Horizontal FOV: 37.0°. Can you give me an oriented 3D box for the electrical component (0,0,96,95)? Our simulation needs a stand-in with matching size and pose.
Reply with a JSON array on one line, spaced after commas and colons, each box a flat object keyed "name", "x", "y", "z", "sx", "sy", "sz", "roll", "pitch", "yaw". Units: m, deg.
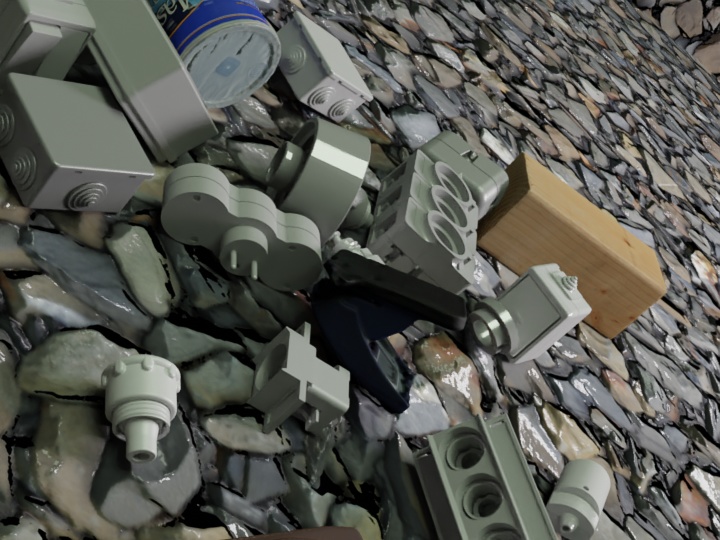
[{"name": "electrical component", "x": -0.241, "y": -0.175, "z": 0.791, "sx": 0.062, "sy": 0.096, "sz": 0.061, "roll": 1, "pitch": 51, "yaw": -51}]

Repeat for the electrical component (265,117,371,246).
[{"name": "electrical component", "x": -0.045, "y": -0.077, "z": 0.907, "sx": 0.060, "sy": 0.108, "sz": 0.108, "roll": 26, "pitch": 33, "yaw": -19}]

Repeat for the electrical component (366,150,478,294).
[{"name": "electrical component", "x": 0.065, "y": -0.041, "z": 1.030, "sx": 0.089, "sy": 0.062, "sz": 0.150, "roll": 42, "pitch": 28, "yaw": -17}]

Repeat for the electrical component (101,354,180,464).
[{"name": "electrical component", "x": -0.132, "y": 0.085, "z": 0.649, "sx": 0.048, "sy": 0.048, "sz": 0.062, "roll": 22, "pitch": 43, "yaw": -34}]

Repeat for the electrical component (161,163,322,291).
[{"name": "electrical component", "x": -0.090, "y": -0.021, "z": 0.829, "sx": 0.138, "sy": 0.052, "sz": 0.073, "roll": 28, "pitch": 33, "yaw": -27}]

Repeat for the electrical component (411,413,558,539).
[{"name": "electrical component", "x": 0.095, "y": 0.177, "z": 0.789, "sx": 0.063, "sy": 0.079, "sz": 0.121, "roll": 57, "pitch": 11, "yaw": -50}]

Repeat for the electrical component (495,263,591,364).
[{"name": "electrical component", "x": 0.171, "y": 0.038, "z": 1.035, "sx": 0.061, "sy": 0.096, "sz": 0.061, "roll": -7, "pitch": 56, "yaw": -54}]

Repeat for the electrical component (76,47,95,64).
[{"name": "electrical component", "x": -0.243, "y": -0.221, "z": 0.907, "sx": 0.099, "sy": 0.064, "sz": 0.099, "roll": 41, "pitch": 32, "yaw": -33}]

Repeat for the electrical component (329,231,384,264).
[{"name": "electrical component", "x": 0.000, "y": 0.000, "z": 0.927, "sx": 0.078, "sy": 0.040, "sz": 0.040, "roll": 52, "pitch": 30, "yaw": 14}]

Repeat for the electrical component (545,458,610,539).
[{"name": "electrical component", "x": 0.181, "y": 0.196, "z": 0.900, "sx": 0.043, "sy": 0.043, "sz": 0.081, "roll": 46, "pitch": 29, "yaw": 3}]

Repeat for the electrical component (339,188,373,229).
[{"name": "electrical component", "x": -0.011, "y": -0.058, "z": 0.988, "sx": 0.062, "sy": 0.048, "sz": 0.048, "roll": 36, "pitch": 25, "yaw": -50}]

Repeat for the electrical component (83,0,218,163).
[{"name": "electrical component", "x": -0.170, "y": -0.157, "z": 0.850, "sx": 0.108, "sy": 0.056, "sz": 0.108, "roll": 58, "pitch": -4, "yaw": 23}]

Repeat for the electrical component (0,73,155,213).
[{"name": "electrical component", "x": -0.209, "y": -0.088, "z": 0.768, "sx": 0.100, "sy": 0.048, "sz": 0.099, "roll": 0, "pitch": 51, "yaw": -52}]

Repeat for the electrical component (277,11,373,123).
[{"name": "electrical component", "x": -0.043, "y": -0.207, "z": 1.115, "sx": 0.100, "sy": 0.048, "sz": 0.099, "roll": 19, "pitch": 38, "yaw": -60}]

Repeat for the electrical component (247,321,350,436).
[{"name": "electrical component", "x": -0.042, "y": 0.082, "z": 0.769, "sx": 0.064, "sy": 0.042, "sz": 0.081, "roll": 34, "pitch": 31, "yaw": -23}]

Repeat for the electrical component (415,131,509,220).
[{"name": "electrical component", "x": 0.101, "y": -0.096, "z": 1.142, "sx": 0.095, "sy": 0.053, "sz": 0.059, "roll": 39, "pitch": 49, "yaw": 16}]
